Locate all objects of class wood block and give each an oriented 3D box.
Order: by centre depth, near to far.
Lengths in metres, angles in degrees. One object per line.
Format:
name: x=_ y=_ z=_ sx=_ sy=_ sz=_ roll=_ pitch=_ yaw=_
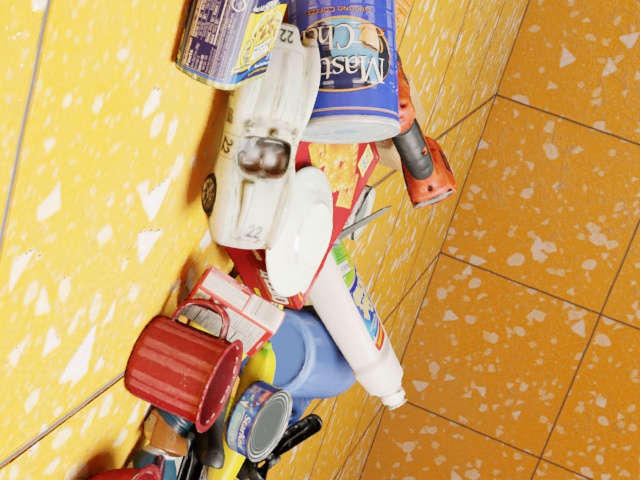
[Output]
wood block: x=0.075 y=-0.159 z=1.389 sx=0.206 sy=0.090 sz=0.091 roll=30 pitch=81 yaw=-78

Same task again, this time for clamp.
clamp: x=-0.129 y=0.218 z=1.148 sx=0.210 sy=0.036 sz=0.165 roll=-87 pitch=-159 yaw=-57
clamp: x=-0.061 y=0.270 z=1.375 sx=0.120 sy=0.039 sz=0.172 roll=-32 pitch=-179 yaw=-21

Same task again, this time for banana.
banana: x=-0.090 y=0.200 z=1.227 sx=0.069 sy=0.037 sz=0.198 roll=-2 pitch=111 yaw=-72

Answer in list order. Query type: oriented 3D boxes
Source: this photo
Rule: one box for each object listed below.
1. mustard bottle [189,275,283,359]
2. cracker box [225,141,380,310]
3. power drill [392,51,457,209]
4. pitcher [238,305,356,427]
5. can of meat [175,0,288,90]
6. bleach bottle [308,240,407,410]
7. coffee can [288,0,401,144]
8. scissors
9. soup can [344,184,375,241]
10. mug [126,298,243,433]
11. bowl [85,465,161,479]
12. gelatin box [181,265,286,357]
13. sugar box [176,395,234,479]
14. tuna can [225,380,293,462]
mustard bottle: x=-0.086 y=0.084 z=1.181 sx=0.191 sy=0.058 sz=0.096 roll=-46 pitch=149 yaw=-62
cracker box: x=-0.020 y=-0.062 z=1.100 sx=0.213 sy=0.072 sz=0.164 roll=-63 pitch=151 yaw=-28
power drill: x=0.090 y=-0.140 z=1.206 sx=0.184 sy=0.057 sz=0.187 roll=-99 pitch=162 yaw=-46
pitcher: x=-0.031 y=0.155 z=1.387 sx=0.145 sy=0.149 sz=0.242 roll=-25 pitch=169 yaw=11
can of meat: x=-0.066 y=-0.169 z=0.831 sx=0.102 sy=0.057 sz=0.084 roll=-41 pitch=152 yaw=-64
bleach bottle: x=0.039 y=0.094 z=1.336 sx=0.068 sy=0.251 sz=0.102 roll=-28 pitch=-178 yaw=19
coffee can: x=0.022 y=-0.167 z=0.994 sx=0.102 sy=0.103 sz=0.140 roll=24 pitch=64 yaw=-78
scissors: x=-0.008 y=0.001 z=1.201 sx=0.202 sy=0.096 sz=0.016 roll=135 pitch=-45 yaw=-53
soup can: x=0.006 y=-0.047 z=1.247 sx=0.068 sy=0.102 sz=0.068 roll=22 pitch=90 yaw=-78
mug: x=-0.124 y=0.111 z=0.998 sx=0.093 sy=0.081 sz=0.117 roll=-11 pitch=121 yaw=-76
bowl: x=-0.207 y=0.271 z=0.974 sx=0.162 sy=0.055 sz=0.162 roll=22 pitch=90 yaw=-78
gelatin box: x=-0.086 y=0.070 z=1.036 sx=0.030 sy=0.089 sz=0.073 roll=-60 pitch=-175 yaw=-32
sugar box: x=-0.139 y=0.261 z=1.283 sx=0.176 sy=0.048 sz=0.093 roll=-42 pitch=150 yaw=-67
tuna can: x=-0.068 y=0.199 z=1.177 sx=0.086 sy=0.034 sz=0.086 roll=-45 pitch=147 yaw=-41
